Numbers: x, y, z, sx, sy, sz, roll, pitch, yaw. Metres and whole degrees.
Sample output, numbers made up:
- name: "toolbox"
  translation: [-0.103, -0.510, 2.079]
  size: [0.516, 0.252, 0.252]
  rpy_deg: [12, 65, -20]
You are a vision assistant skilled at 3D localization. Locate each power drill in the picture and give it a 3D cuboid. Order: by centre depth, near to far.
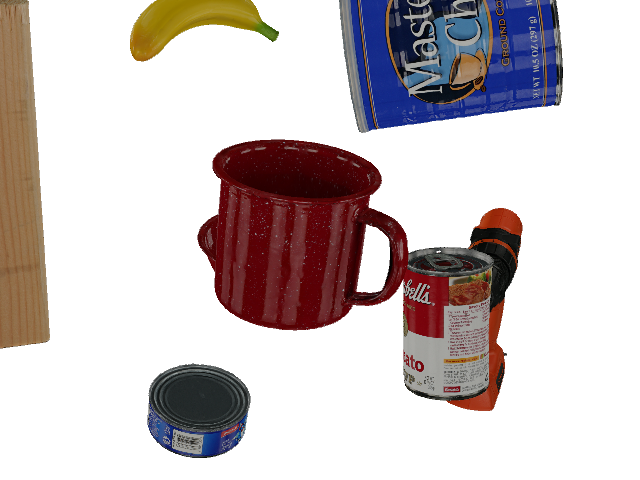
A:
- name: "power drill"
  translation: [0.169, 0.078, 1.099]
  size: [0.057, 0.188, 0.184]
  rpy_deg: [12, 27, 13]

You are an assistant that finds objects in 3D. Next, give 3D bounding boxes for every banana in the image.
- name: "banana"
  translation: [-0.119, -0.212, 1.022]
  size: [0.070, 0.037, 0.197]
  rpy_deg: [45, 38, 19]

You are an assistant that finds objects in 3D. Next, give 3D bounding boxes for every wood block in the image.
- name: "wood block"
  translation: [-0.217, -0.044, 0.633]
  size: [0.090, 0.206, 0.090]
  rpy_deg: [-6, 24, -21]

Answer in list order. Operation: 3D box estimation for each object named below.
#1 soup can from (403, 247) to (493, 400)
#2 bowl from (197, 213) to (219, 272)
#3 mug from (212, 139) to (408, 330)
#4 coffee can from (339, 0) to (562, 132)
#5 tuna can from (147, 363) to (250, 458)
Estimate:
- name: "soup can"
  translation: [0.097, 0.063, 0.815]
  size: [0.068, 0.102, 0.068]
  rpy_deg: [-1, 15, 0]
- name: "bowl"
  translation: [-0.047, 0.022, 1.100]
  size: [0.162, 0.055, 0.162]
  rpy_deg: [5, 27, -3]
- name: "mug"
  translation: [-0.006, 0.000, 0.592]
  size: [0.117, 0.081, 0.093]
  rpy_deg: [17, 26, 21]
- name: "coffee can"
  translation: [0.089, -0.135, 0.743]
  size: [0.140, 0.103, 0.102]
  rpy_deg: [-7, -1, 6]
- name: "tuna can"
  translation: [-0.104, 0.144, 0.906]
  size: [0.086, 0.034, 0.086]
  rpy_deg: [7, 31, -5]
